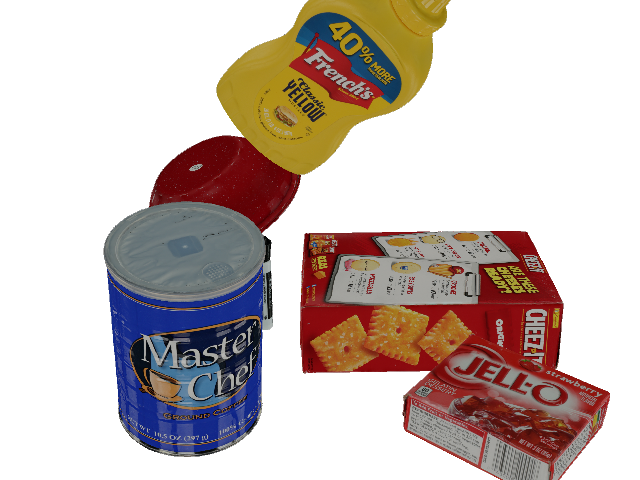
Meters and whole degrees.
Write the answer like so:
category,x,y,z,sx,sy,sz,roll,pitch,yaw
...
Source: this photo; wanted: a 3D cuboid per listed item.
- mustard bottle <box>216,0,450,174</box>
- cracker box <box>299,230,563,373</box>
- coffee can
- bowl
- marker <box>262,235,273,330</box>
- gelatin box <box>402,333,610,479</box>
category,x,y,z,sx,sy,sz,roll,pitch,yaw
mustard bottle,0.019,-0.124,0.731,0.192,0.096,0.058,-32,18,40
cracker box,0.090,0.052,0.943,0.213,0.072,0.164,0,22,0
coffee can,-0.089,0.059,0.719,0.103,0.140,0.103,2,35,-1
bowl,-0.102,-0.050,1.001,0.162,0.055,0.162,-22,32,14
marker,-0.064,0.048,1.205,0.020,0.121,0.020,0,32,0
gelatin box,0.101,0.092,0.582,0.089,0.030,0.073,23,36,30
